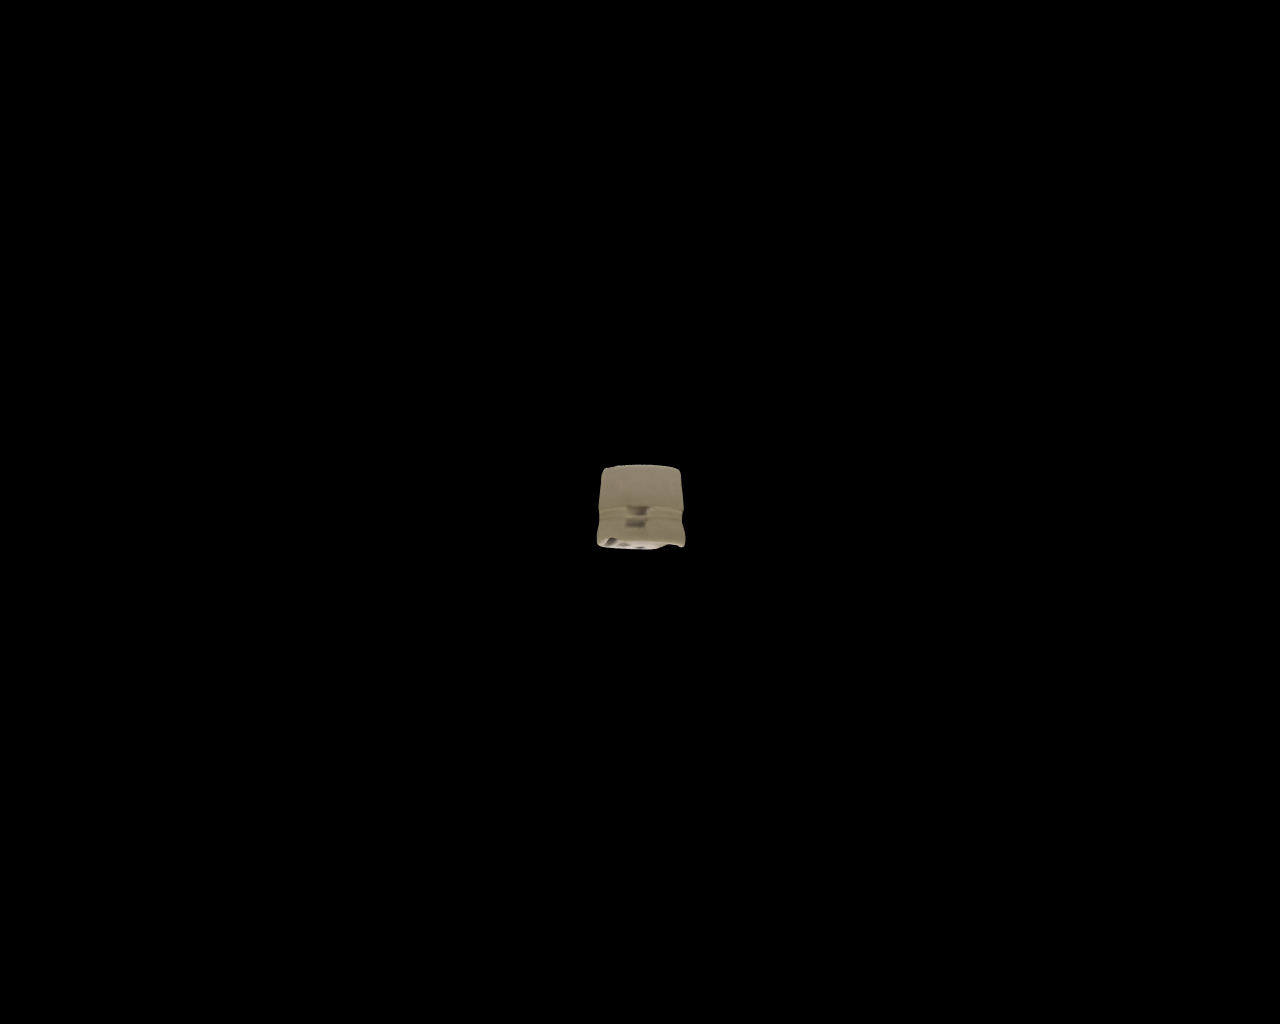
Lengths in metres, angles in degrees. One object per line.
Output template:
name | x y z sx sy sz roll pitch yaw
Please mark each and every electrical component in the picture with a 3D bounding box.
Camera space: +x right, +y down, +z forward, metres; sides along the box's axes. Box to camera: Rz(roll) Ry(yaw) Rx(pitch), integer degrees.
electrical component | 0.001 -0.003 0.650 0.055 0.047 0.055 0 -7 0
